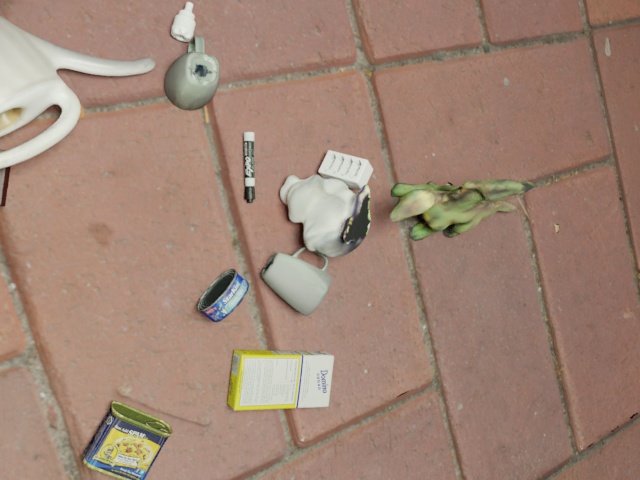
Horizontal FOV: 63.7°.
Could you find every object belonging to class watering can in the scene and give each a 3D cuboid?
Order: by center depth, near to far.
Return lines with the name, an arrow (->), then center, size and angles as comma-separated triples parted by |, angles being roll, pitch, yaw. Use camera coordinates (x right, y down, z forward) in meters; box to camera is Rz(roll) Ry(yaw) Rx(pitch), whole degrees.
watering can -> -0.415, -0.235, 0.706 | 0.223, 0.103, 0.354 | 48, 53, -10

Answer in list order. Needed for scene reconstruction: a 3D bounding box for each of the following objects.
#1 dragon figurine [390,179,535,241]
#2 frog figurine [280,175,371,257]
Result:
dragon figurine -> 0.292, -0.069, 0.968 | 0.411, 0.241, 0.122 | -7, 89, -24
frog figurine -> 0.003, -0.045, 0.895 | 0.121, 0.160, 0.139 | 39, 67, -61
